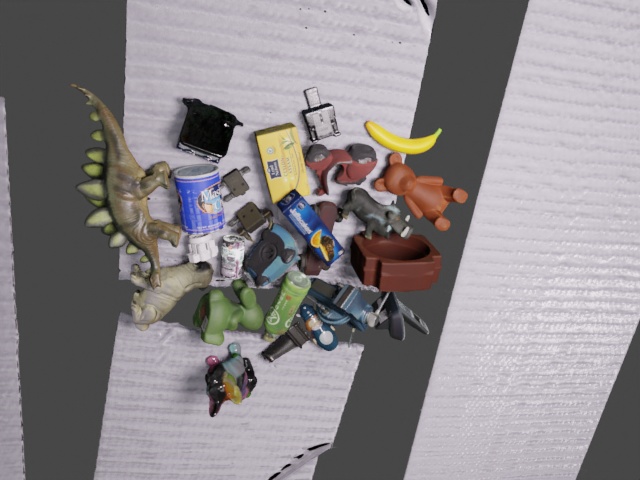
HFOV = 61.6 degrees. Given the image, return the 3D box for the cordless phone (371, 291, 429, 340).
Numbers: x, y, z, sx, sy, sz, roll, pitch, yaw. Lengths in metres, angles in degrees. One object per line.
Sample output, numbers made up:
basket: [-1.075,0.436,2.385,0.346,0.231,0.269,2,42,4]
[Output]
cordless phone: [0.234,0.226,1.460,0.184,0.147,0.088,36,108,-20]

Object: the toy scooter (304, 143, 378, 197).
toy scooter: [0.047,-0.165,1.302,0.184,0.075,0.135,-2,126,-18]

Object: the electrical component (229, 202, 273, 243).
electrical component: [-0.164,-0.045,1.311,0.102,0.078,0.045,-42,148,2]

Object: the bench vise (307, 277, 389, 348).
bench vise: [0.078,0.183,1.403,0.129,0.224,0.240,-63,147,-24]

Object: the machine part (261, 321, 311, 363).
machine part: [-0.096,0.286,1.475,0.139,0.039,0.084,-34,120,1]

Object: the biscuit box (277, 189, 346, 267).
biscuit box: [-0.021,-0.028,1.284,0.063,0.059,0.202,-41,122,-2]

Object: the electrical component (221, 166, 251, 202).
electrical component: [-0.200,-0.135,1.289,0.094,0.021,0.063,-33,115,2]

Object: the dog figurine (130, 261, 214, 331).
dog figurine: [-0.357,0.134,1.311,0.191,0.121,0.172,1,112,-13]

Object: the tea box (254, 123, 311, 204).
tea box: [-0.088,-0.181,1.270,0.098,0.068,0.169,-17,115,-7]

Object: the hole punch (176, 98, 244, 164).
hole punch: [-0.257,-0.240,1.210,0.142,0.092,0.115,19,76,-16]

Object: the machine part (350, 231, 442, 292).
machine part: [0.186,0.050,1.350,0.201,0.201,0.087,-2,114,-12]

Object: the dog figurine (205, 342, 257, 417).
dog figurine: [-0.232,0.382,1.386,0.108,0.219,0.191,-24,114,2]

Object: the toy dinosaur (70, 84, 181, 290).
toy dinosaur: [-0.430,-0.114,1.193,0.199,0.105,0.470,-11,98,-10]

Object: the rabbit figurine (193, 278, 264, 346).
rabbit figurine: [-0.222,0.179,1.381,0.170,0.121,0.159,9,103,-35]

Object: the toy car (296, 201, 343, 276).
toy car: [-0.003,-0.004,1.368,0.089,0.053,0.202,3,112,-29]

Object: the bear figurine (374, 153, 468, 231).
bear figurine: [0.244,-0.124,1.335,0.195,0.132,0.120,30,97,-27]

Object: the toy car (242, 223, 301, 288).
toy car: [-0.110,0.048,1.339,0.161,0.109,0.103,-53,148,9]

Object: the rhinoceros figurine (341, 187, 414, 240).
rhinoceros figurine: [0.144,-0.063,1.336,0.190,0.073,0.112,34,124,-9]

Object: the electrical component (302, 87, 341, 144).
electrical component: [-0.002,-0.293,1.255,0.075,0.048,0.119,-16,116,-6]

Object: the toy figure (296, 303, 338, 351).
toy figure: [-0.004,0.235,1.466,0.064,0.058,0.154,-50,118,-33]
